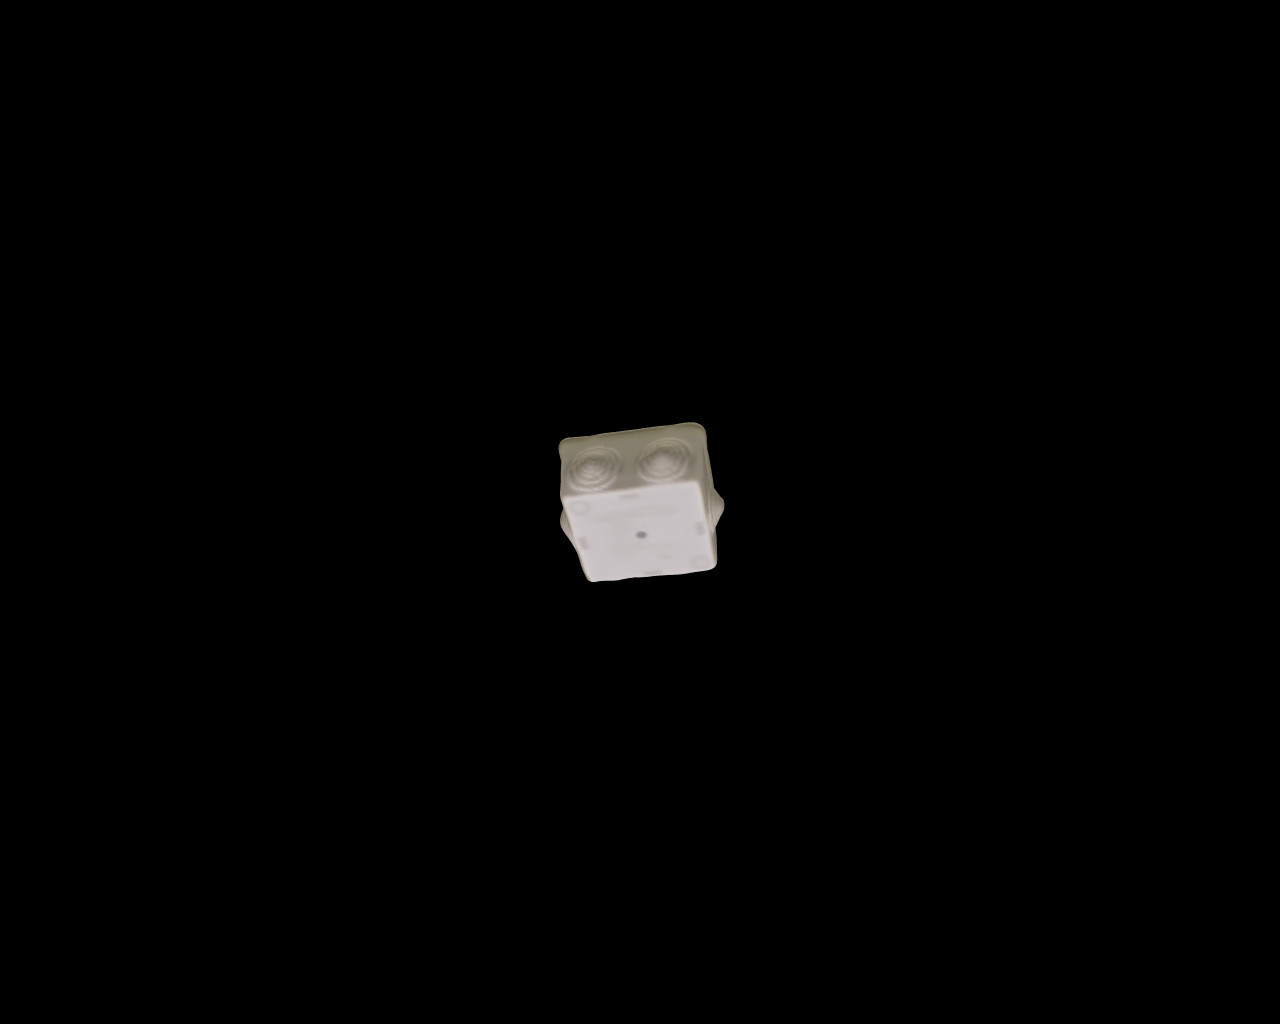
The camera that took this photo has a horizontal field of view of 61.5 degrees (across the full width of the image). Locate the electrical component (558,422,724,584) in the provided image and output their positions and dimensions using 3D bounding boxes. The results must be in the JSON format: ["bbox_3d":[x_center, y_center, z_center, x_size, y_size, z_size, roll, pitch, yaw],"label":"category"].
[{"bbox_3d":[0.001,-0.003,0.650,0.100,0.048,0.099,-6,-43,7],"label":"electrical component"}]
